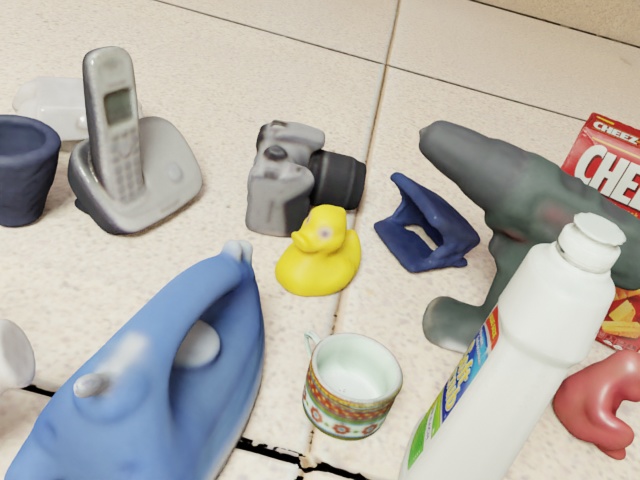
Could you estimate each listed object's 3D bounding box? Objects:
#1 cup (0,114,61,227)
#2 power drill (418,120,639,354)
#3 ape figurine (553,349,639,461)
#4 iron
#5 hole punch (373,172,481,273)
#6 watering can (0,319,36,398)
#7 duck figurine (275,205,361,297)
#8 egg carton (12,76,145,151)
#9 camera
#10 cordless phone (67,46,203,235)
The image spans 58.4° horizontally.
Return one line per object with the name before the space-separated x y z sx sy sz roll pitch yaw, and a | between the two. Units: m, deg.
cup | -0.313 -0.064 0.554 0.118 0.095 0.091 10 35 -7
power drill | 0.173 0.016 0.535 0.229 0.208 0.076 20 35 6
ape figurine | 0.257 0.135 0.505 0.076 0.092 0.078 33 39 23
iron | -0.095 0.071 0.413 0.118 0.141 0.259 22 35 9
hole punch | 0.131 -0.026 0.679 0.101 0.091 0.108 -6 40 -28
watering can | -0.251 0.075 0.302 0.173 0.194 0.100 -17 47 -38
duck figurine | 0.005 0.002 0.595 0.105 0.086 0.077 -21 49 -40
egg carton | -0.293 -0.151 0.703 0.151 0.069 0.107 -5 40 -27
camera | -0.013 -0.077 0.684 0.137 0.101 0.143 11 35 -6
cordless phone | -0.185 -0.110 0.589 0.094 0.185 0.148 25 36 13
